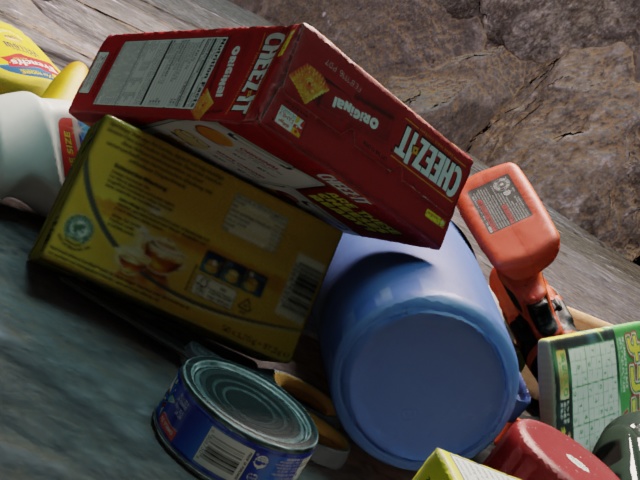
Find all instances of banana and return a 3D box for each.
[{"bbox_3d":[-0.218,-0.083,0.786,0.037,0.069,0.197,3,18,19],"label":"banana"}]

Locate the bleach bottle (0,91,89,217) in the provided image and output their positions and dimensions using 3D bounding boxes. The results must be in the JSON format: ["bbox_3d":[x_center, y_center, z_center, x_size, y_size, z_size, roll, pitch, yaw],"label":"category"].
[{"bbox_3d":[-0.158,-0.044,0.759,0.068,0.102,0.250,4,-1,42],"label":"bleach bottle"}]

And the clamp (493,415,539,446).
[{"bbox_3d":[0.230,0.190,0.834,0.209,0.036,0.165,24,12,-28],"label":"clamp"}]

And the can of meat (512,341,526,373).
[{"bbox_3d":[0.122,0.088,0.940,0.101,0.057,0.084,21,18,-37],"label":"can of meat"}]

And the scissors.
[{"bbox_3d":[-0.062,0.075,0.664,0.202,0.016,0.096,34,11,13],"label":"scissors"}]

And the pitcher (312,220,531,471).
[{"bbox_3d":[0.067,0.063,0.712,0.149,0.145,0.243,-7,12,1],"label":"pitcher"}]

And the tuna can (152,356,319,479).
[{"bbox_3d":[-0.044,0.099,0.571,0.086,0.034,0.086,29,13,-7],"label":"tuna can"}]

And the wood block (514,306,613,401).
[{"bbox_3d":[0.274,0.129,0.940,0.090,0.090,0.206,23,0,-41],"label":"wood block"}]

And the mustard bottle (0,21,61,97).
[{"bbox_3d":[-0.255,-0.131,0.924,0.096,0.058,0.192,15,21,-46],"label":"mustard bottle"}]

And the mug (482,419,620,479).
[{"bbox_3d":[0.124,0.161,0.597,0.093,0.081,0.117,30,13,-11],"label":"mug"}]

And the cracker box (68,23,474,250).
[{"bbox_3d":[-0.035,-0.068,0.683,0.164,0.072,0.214,32,-14,-39],"label":"cracker box"}]

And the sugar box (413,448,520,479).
[{"bbox_3d":[0.105,0.169,0.502,0.176,0.093,0.048,25,19,-22],"label":"sugar box"}]

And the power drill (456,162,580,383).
[{"bbox_3d":[0.168,0.045,0.839,0.187,0.057,0.184,63,2,-46],"label":"power drill"}]
